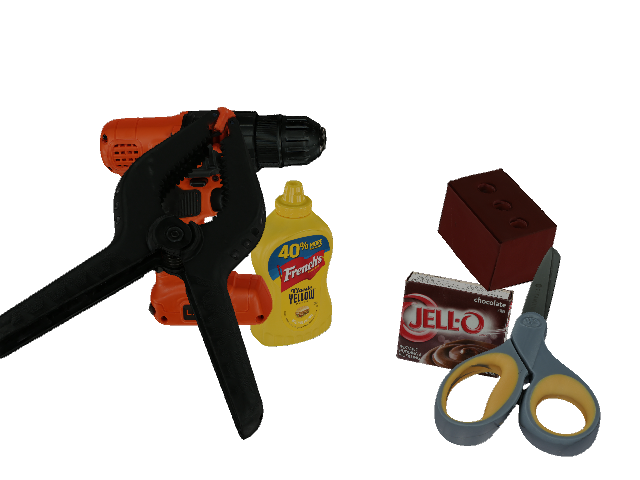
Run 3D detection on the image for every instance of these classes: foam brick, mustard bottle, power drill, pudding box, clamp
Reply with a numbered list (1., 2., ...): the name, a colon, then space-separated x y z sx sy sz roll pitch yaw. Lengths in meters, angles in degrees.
1. foam brick: 0.134 -0.008 0.817 0.052 0.051 0.078 -14 45 -24
2. mustard bottle: -0.032 0.023 1.210 0.096 0.192 0.058 -12 29 -26
3. power drill: -0.084 -0.020 0.899 0.184 0.188 0.057 0 26 6
4. pudding box: 0.141 0.088 1.123 0.113 0.090 0.039 9 21 12
5. clamp: -0.081 0.012 0.647 0.164 0.209 0.036 24 -29 4

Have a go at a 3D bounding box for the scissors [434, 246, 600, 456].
1. scissors: 0.137 0.063 0.623 0.096 0.016 0.201 20 37 29
